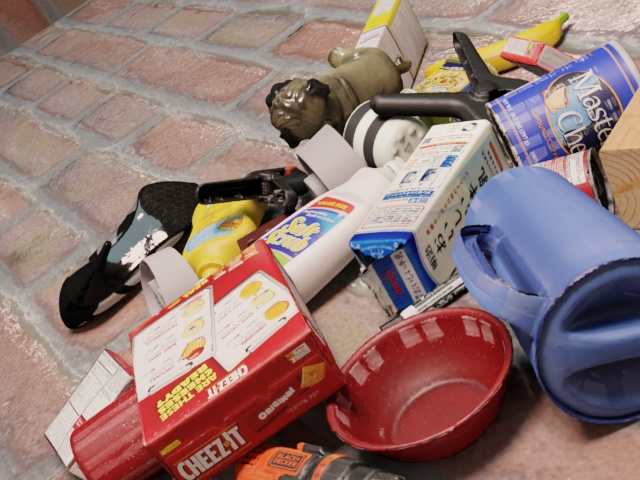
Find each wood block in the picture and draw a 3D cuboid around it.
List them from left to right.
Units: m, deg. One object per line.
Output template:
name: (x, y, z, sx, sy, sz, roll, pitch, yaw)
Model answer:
wood block: (0.343, -0.109, 0.971, 0.091, 0.090, 0.205, 0, 40, 43)

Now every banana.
banana: (0.223, -0.234, 1.353, 0.198, 0.037, 0.069, -18, 14, 19)

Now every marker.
marker: (0.105, 0.058, 0.999, 0.121, 0.020, 0.020, -34, 28, -8)

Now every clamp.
clamp: (-0.070, -0.061, 1.238, 0.120, 0.039, 0.171, 9, 12, 9)
clamp: (0.170, -0.152, 1.183, 0.164, 0.036, 0.210, -35, 51, -22)

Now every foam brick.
foam brick: (-0.046, 0.010, 1.187, 0.078, 0.051, 0.053, -31, 28, -1)

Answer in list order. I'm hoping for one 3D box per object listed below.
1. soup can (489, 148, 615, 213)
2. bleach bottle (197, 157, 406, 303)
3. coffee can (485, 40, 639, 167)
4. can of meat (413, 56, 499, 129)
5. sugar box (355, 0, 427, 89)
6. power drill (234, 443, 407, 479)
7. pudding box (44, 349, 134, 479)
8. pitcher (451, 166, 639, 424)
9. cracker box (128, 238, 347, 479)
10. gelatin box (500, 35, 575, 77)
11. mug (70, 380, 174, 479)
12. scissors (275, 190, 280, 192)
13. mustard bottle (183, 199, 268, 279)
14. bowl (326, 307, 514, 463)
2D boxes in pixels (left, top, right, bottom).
soup can: (0.216, -0.040, 1.002, 0.102, 0.068, 0.068, -15, 31, 27)
bleach bottle: (-0.007, 0.001, 1.118, 0.250, 0.068, 0.103, -41, 35, -7)
coffee can: (0.250, -0.122, 1.065, 0.140, 0.102, 0.103, -26, 28, 8)
can of meat: (0.160, -0.171, 1.286, 0.084, 0.057, 0.102, -40, 30, -15)
sugar box: (0.097, -0.260, 1.453, 0.048, 0.093, 0.176, -14, 31, 30)
power drill: (-0.034, 0.236, 0.802, 0.185, 0.057, 0.187, -1, 36, 46)
pudding box: (-0.220, 0.174, 1.066, 0.113, 0.039, 0.090, -54, 31, -6)
pitcher: (0.187, 0.025, 0.847, 0.145, 0.149, 0.243, -28, 24, 3)
cracker box: (-0.081, 0.104, 0.949, 0.164, 0.072, 0.214, -35, 25, 1)
gelatin box: (0.260, -0.199, 1.203, 0.030, 0.089, 0.073, -67, 27, 7)
mug: (-0.168, 0.196, 0.975, 0.081, 0.093, 0.117, -35, 64, 1)
scissors: (-0.069, -0.068, 1.379, 0.202, 0.016, 0.096, -22, 29, 15)
mustard bottle: (-0.115, 0.001, 1.261, 0.096, 0.058, 0.191, -23, 28, 17)
bowl: (0.089, 0.126, 0.861, 0.162, 0.055, 0.162, -23, 28, 13)
